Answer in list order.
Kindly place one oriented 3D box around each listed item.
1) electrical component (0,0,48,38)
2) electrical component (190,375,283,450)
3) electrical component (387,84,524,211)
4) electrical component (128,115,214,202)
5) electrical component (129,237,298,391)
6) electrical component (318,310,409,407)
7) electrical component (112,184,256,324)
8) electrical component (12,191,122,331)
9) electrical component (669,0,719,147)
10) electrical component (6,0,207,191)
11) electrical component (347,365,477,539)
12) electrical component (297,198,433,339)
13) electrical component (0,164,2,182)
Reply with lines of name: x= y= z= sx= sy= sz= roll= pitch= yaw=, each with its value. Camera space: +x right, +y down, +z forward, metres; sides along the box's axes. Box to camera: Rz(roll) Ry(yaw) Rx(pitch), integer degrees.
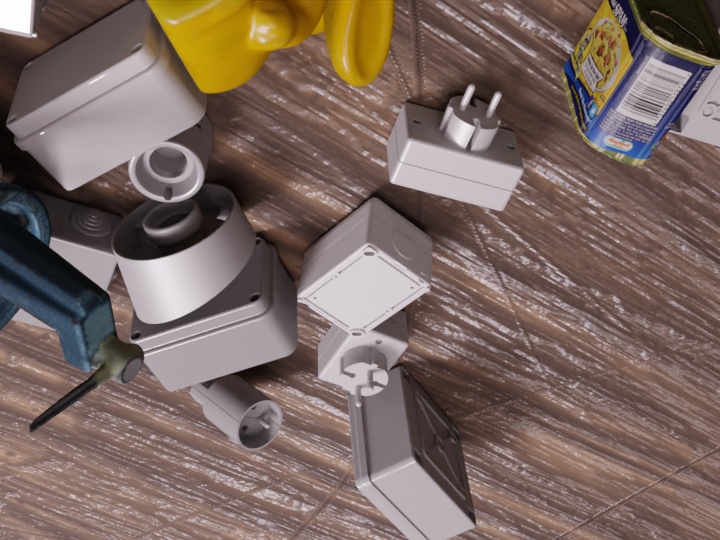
electrical component: x=-0.210 y=-0.182 z=0.618 sx=0.061 sy=0.061 sz=0.096 roll=10 pitch=130 yaw=-11
electrical component: x=-0.104 y=0.108 z=0.869 sx=0.043 sy=0.081 sz=0.043 roll=-19 pitch=121 yaw=-35
electrical component: x=0.070 y=-0.090 z=0.719 sx=0.083 sy=0.047 sz=0.075 roll=13 pitch=129 yaw=-13
electrical component: x=-0.127 y=-0.079 z=0.720 sx=0.055 sy=0.047 sz=0.055 roll=-1 pitch=131 yaw=-1
electrical component: x=-0.108 y=0.032 z=0.797 sx=0.113 sy=0.078 sz=0.057 roll=-18 pitch=132 yaw=12
electrical component: x=0.002 y=0.071 z=0.836 sx=0.047 sy=0.076 sz=0.065 roll=21 pitch=127 yaw=-19
electrical component: x=-0.121 y=-0.013 z=0.746 sx=0.099 sy=0.099 sz=0.064 roll=-14 pitch=124 yaw=9
electrical component: x=-0.225 y=-0.007 z=0.777 sx=0.100 sy=0.048 sz=0.099 roll=17 pitch=128 yaw=-16
electrical component: x=0.256 y=-0.132 z=0.685 sx=0.109 sy=0.056 sz=0.108 roll=14 pitch=128 yaw=-13
electrical component: x=-0.156 y=-0.111 z=0.671 sx=0.113 sy=0.078 sz=0.057 roll=-24 pitch=130 yaw=18
electrical component: x=0.043 y=0.154 z=0.889 sx=0.056 sy=0.108 sz=0.108 roll=-28 pitch=127 yaw=17
electrical component: x=0.000 y=0.000 z=0.789 sx=0.062 sy=0.061 sz=0.096 roll=35 pitch=129 yaw=-25
electrical component: x=-0.264 y=-0.055 z=0.725 sx=0.035 sy=0.061 sz=0.035 roll=-1 pitch=131 yaw=-1
